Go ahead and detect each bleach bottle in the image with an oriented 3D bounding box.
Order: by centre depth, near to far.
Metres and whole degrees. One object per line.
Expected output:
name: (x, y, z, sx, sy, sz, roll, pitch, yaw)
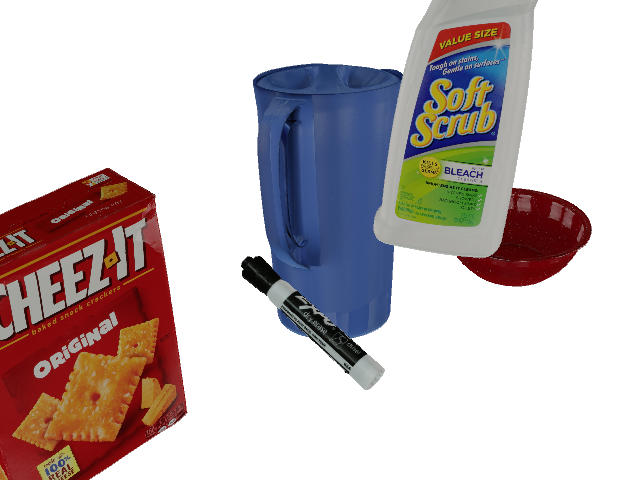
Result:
bleach bottle: (0.098, -0.115, 0.770, 0.103, 0.251, 0.068, 9, 26, 13)

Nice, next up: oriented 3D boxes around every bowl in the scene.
bowl: (0.206, 0.002, 1.145, 0.162, 0.055, 0.162, -1, 30, 0)

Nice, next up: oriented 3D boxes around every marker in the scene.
marker: (-0.008, 0.052, 0.707, 0.121, 0.020, 0.020, 41, 14, 17)

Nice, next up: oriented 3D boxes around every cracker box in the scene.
cracker box: (-0.189, 0.077, 0.794, 0.072, 0.214, 0.163, 26, 42, 38)

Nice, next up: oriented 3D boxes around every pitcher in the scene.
pitcher: (0.004, -0.033, 0.970, 0.149, 0.243, 0.145, -8, 21, -16)
